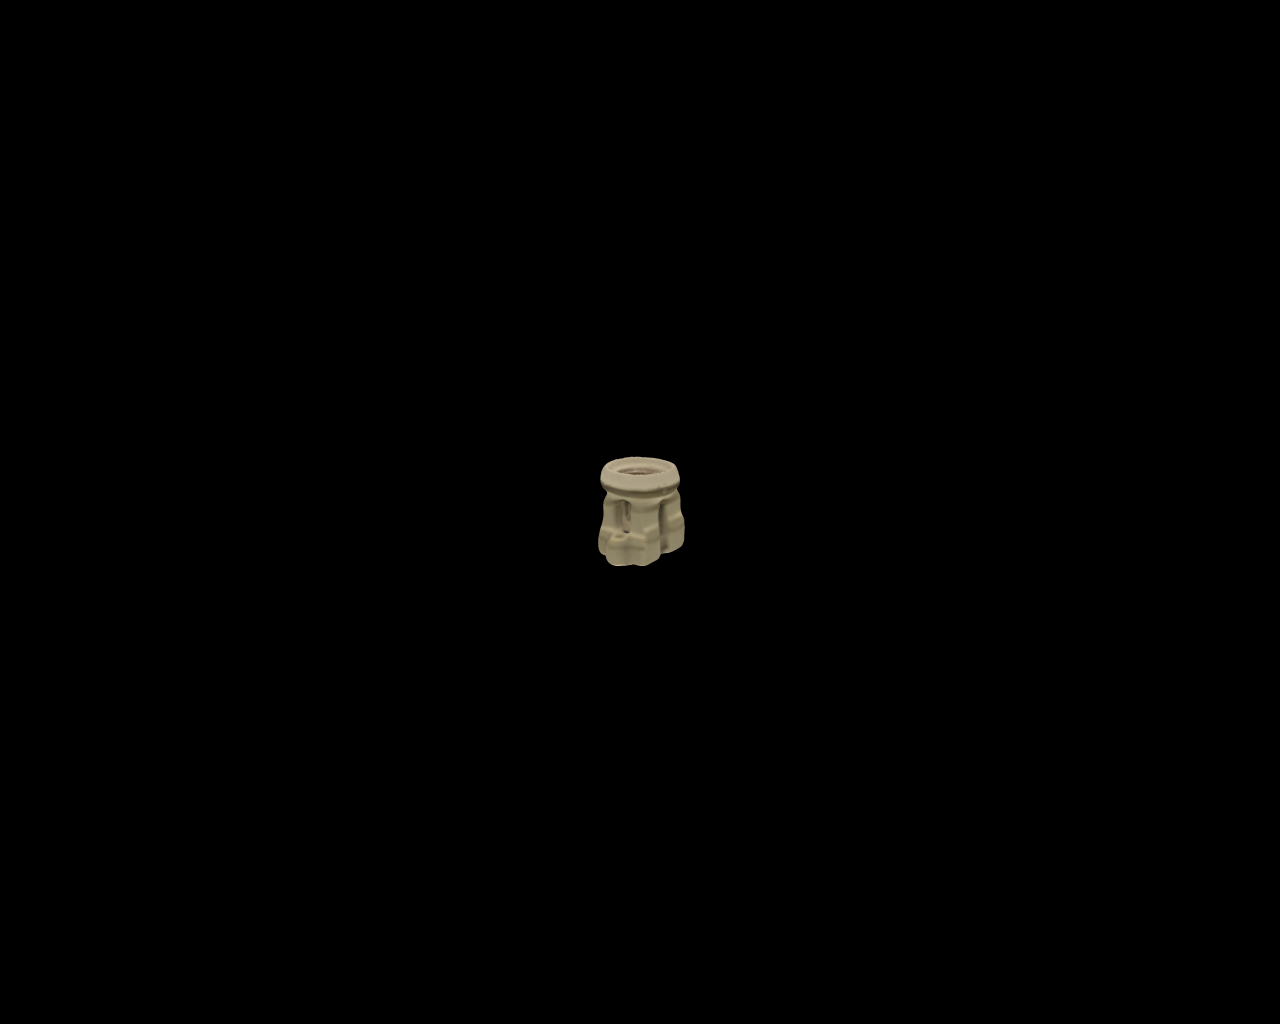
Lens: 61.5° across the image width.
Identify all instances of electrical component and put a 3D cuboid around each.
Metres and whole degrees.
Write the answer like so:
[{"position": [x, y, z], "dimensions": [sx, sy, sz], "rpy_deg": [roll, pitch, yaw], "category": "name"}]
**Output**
[{"position": [0.001, -0.003, 0.650], "dimensions": [0.048, 0.055, 0.066], "rpy_deg": [14, 24, 33], "category": "electrical component"}]
